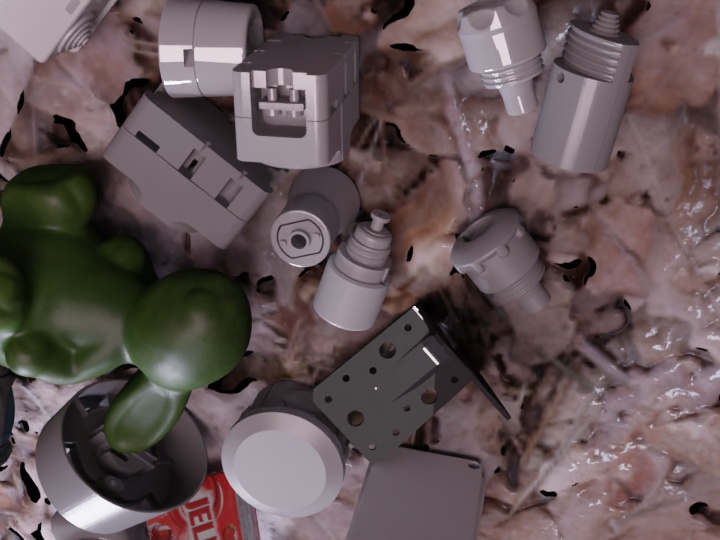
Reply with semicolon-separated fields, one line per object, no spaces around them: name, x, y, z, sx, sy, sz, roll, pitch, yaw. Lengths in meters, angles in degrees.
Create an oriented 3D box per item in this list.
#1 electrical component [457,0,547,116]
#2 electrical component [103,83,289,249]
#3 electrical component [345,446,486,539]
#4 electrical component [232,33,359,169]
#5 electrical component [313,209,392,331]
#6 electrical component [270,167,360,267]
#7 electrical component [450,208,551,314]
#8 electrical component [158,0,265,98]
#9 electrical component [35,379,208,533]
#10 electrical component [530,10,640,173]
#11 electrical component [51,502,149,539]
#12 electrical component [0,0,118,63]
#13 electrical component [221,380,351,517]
electrical component;0.079;-0.114;0.572;0.043;0.043;0.062;-14;112;18
electrical component;-0.098;-0.061;0.631;0.089;0.050;0.055;38;116;-7
electrical component;0.034;0.168;0.675;0.078;0.113;0.057;9;119;8
electrical component;-0.032;-0.090;0.581;0.050;0.089;0.055;4;115;10
electrical component;0.000;0.000;0.644;0.040;0.040;0.078;22;117;2
electrical component;-0.028;-0.029;0.622;0.044;0.065;0.044;5;115;10
electrical component;0.086;-0.002;0.624;0.048;0.048;0.062;-32;111;23
electrical component;-0.081;-0.123;0.597;0.047;0.055;0.055;3;115;7
electrical component;-0.158;0.121;0.705;0.064;0.099;0.099;-34;104;30
electrical component;0.121;-0.097;0.571;0.043;0.043;0.081;14;116;5
electrical component;-0.176;0.197;0.764;0.054;0.059;0.095;-11;112;17
electrical component;-0.177;-0.176;0.596;0.100;0.048;0.100;42;116;-9
electrical component;-0.046;0.116;0.702;0.080;0.051;0.080;5;115;10
